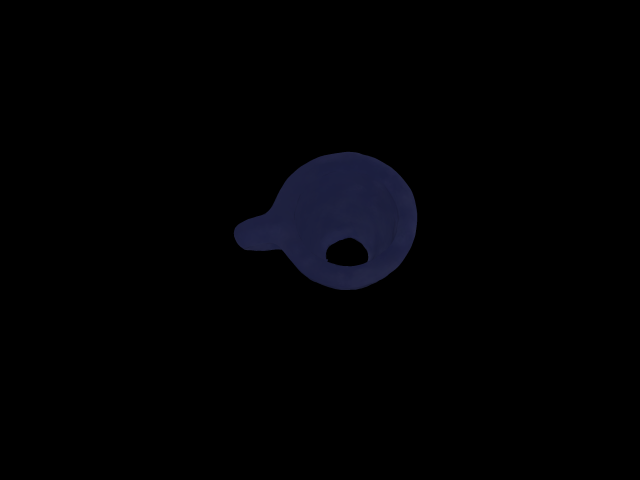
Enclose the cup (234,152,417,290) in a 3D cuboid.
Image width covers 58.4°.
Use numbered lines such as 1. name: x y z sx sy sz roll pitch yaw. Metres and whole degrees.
1. cup: 0.004 0.001 0.400 0.118 0.095 0.091 -10 70 -3
